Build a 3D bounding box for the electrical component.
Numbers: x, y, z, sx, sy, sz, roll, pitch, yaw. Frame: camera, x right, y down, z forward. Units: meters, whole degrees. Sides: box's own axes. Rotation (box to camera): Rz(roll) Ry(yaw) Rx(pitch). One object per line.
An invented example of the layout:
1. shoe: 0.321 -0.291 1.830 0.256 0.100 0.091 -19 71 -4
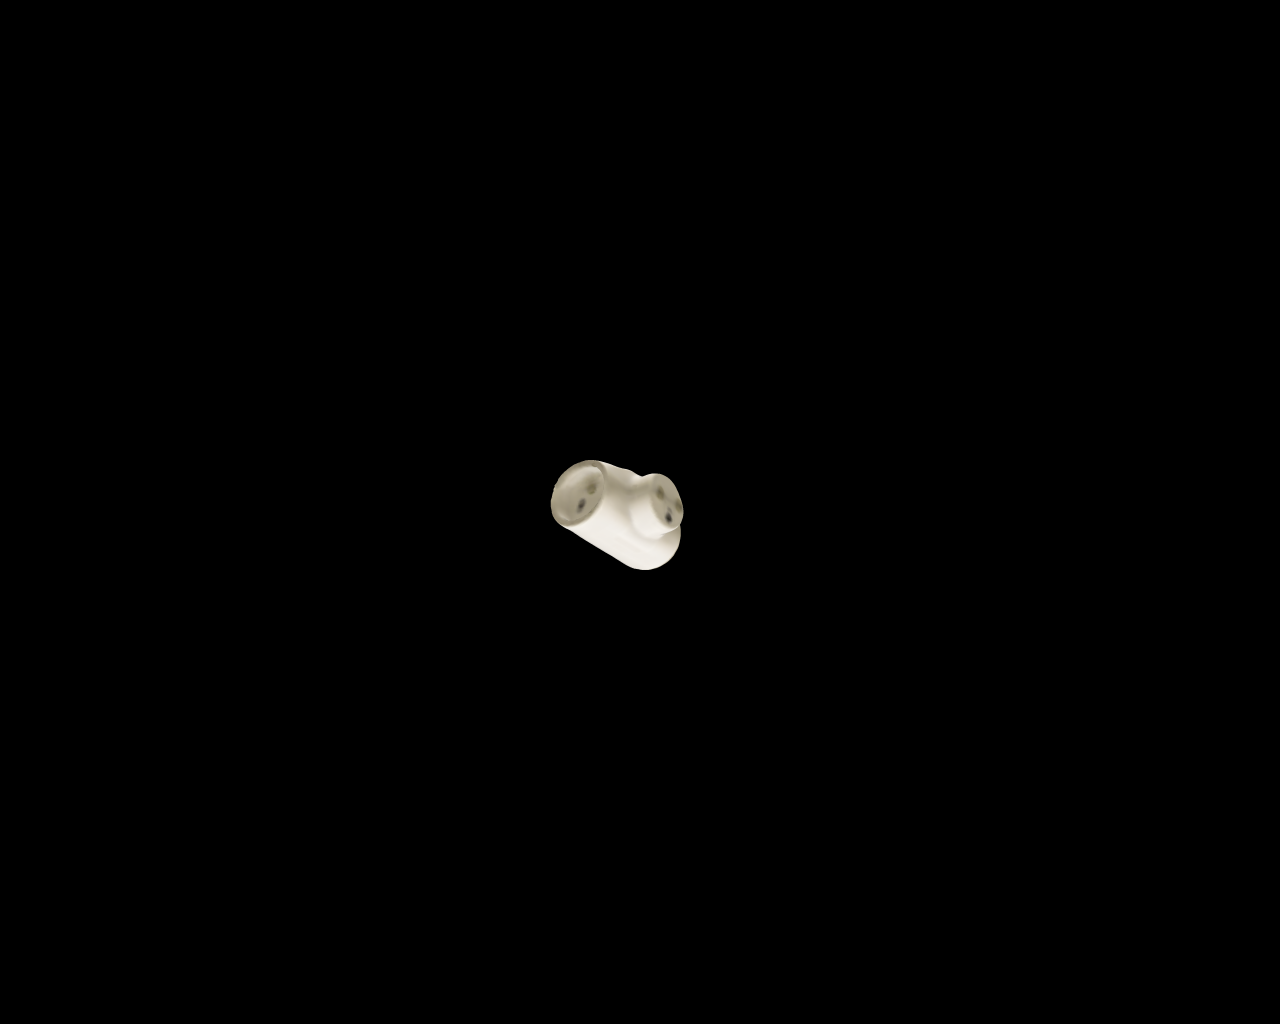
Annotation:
1. electrical component: 0.001 -0.003 0.650 0.079 0.043 0.077 -19 -34 31
